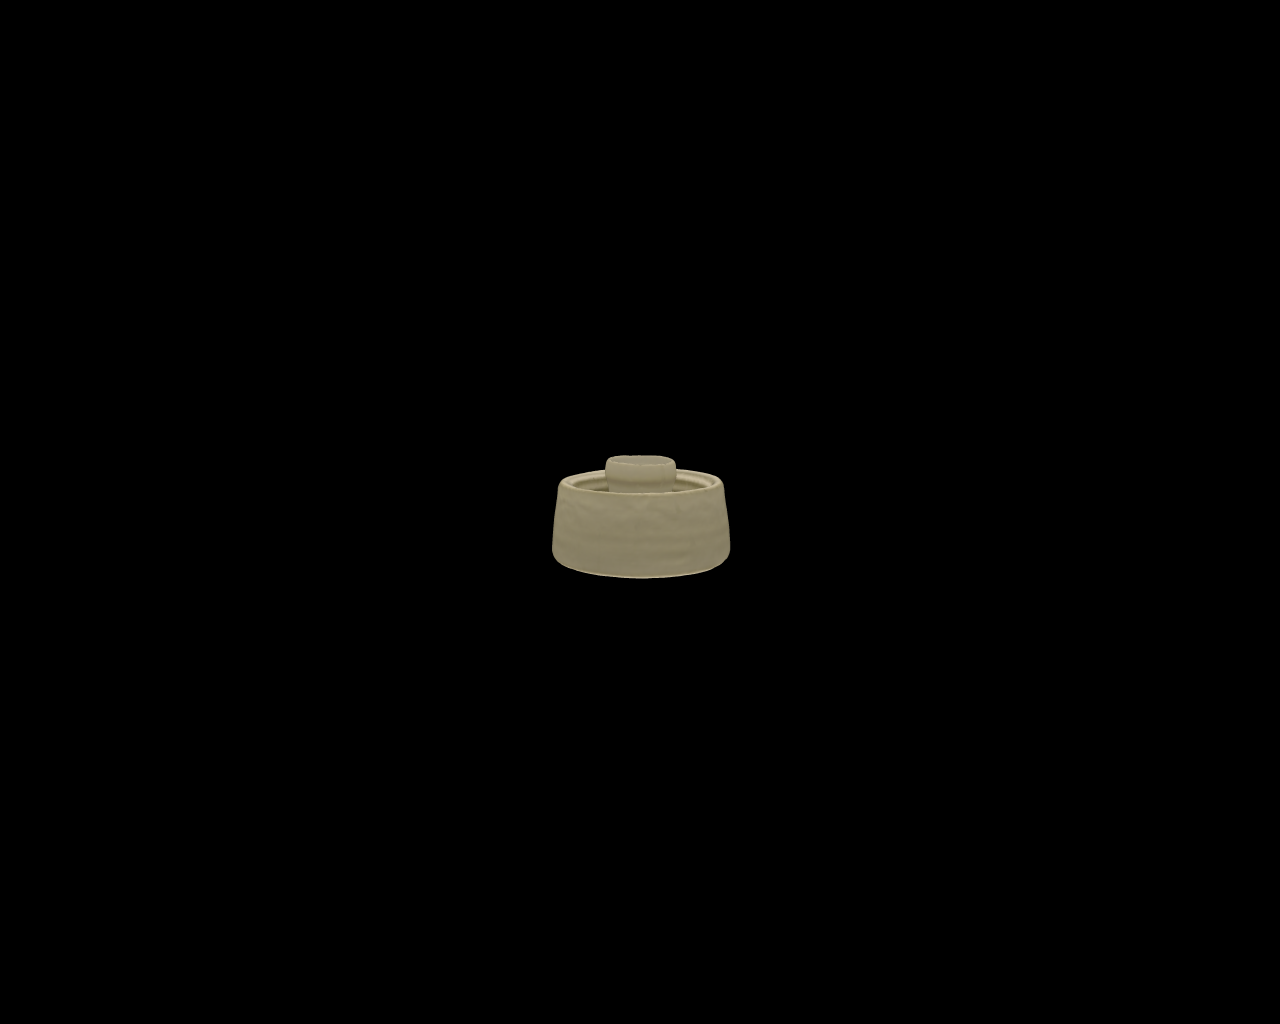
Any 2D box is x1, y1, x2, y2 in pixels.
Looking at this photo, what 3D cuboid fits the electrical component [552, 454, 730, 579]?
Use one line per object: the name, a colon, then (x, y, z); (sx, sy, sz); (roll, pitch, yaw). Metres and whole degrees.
electrical component: (0.001, -0.003, 0.650); (0.108, 0.060, 0.108); (0, 11, 0)
